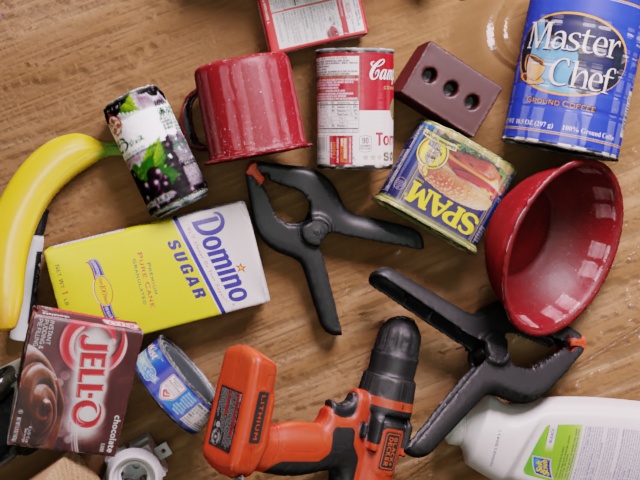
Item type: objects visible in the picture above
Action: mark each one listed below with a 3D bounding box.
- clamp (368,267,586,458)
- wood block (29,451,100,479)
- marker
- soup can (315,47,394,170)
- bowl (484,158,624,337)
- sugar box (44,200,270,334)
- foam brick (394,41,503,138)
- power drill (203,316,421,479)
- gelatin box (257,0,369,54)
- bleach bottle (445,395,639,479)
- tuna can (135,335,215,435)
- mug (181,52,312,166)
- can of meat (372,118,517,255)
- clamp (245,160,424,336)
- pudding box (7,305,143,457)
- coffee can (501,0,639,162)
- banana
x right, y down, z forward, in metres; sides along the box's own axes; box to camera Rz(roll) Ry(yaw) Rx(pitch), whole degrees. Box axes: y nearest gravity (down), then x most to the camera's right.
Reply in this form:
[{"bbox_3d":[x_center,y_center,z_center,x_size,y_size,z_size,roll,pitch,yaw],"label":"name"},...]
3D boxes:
[{"bbox_3d":[0.144,0.109,0.935,0.209,0.036,0.164,6,67,-23],"label":"clamp"},{"bbox_3d":[-0.266,0.277,0.883,0.206,0.090,0.090,-36,97,15],"label":"wood block"},{"bbox_3d":[-0.251,0.027,0.924,0.020,0.020,0.121,9,94,-7],"label":"marker"},{"bbox_3d":[0.030,-0.112,0.918,0.068,0.068,0.102,-1,96,-6],"label":"soup can"},{"bbox_3d":[0.194,0.000,0.932,0.161,0.055,0.162,-18,120,-35],"label":"bowl"},{"bbox_3d":[-0.139,0.030,0.924,0.176,0.048,0.093,-15,97,-4],"label":"sugar box"},{"bbox_3d":[0.109,-0.131,0.934,0.078,0.051,0.053,30,91,-8],"label":"foam brick"},{"bbox_3d":[0.002,0.142,0.911,0.187,0.057,0.184,16,84,-33],"label":"power drill"},{"bbox_3d":[-0.008,-0.205,0.925,0.089,0.030,0.073,-14,95,-4],"label":"gelatin box"},{"bbox_3d":[0.233,0.182,0.972,0.250,0.068,0.102,11,93,-5],"label":"bleach bottle"},{"bbox_3d":[-0.121,0.124,0.914,0.034,0.086,0.086,-40,98,0],"label":"tuna can"},{"bbox_3d":[-0.069,-0.109,0.904,0.117,0.093,0.081,-8,95,33],"label":"mug"},{"bbox_3d":[0.111,-0.048,0.940,0.102,0.057,0.084,29,89,-9],"label":"can of meat"},{"bbox_3d":[-0.006,0.001,0.941,0.171,0.039,0.120,34,87,-8],"label":"clamp"},{"bbox_3d":[-0.202,0.116,0.878,0.090,0.039,0.113,11,99,-20],"label":"pudding box"},{"bbox_3d":[0.220,-0.145,0.919,0.102,0.103,0.140,10,94,-7],"label":"coffee can"},{"bbox_3d":[-0.236,-0.020,0.884,0.070,0.037,0.197,23,66,10],"label":"banana"}]
